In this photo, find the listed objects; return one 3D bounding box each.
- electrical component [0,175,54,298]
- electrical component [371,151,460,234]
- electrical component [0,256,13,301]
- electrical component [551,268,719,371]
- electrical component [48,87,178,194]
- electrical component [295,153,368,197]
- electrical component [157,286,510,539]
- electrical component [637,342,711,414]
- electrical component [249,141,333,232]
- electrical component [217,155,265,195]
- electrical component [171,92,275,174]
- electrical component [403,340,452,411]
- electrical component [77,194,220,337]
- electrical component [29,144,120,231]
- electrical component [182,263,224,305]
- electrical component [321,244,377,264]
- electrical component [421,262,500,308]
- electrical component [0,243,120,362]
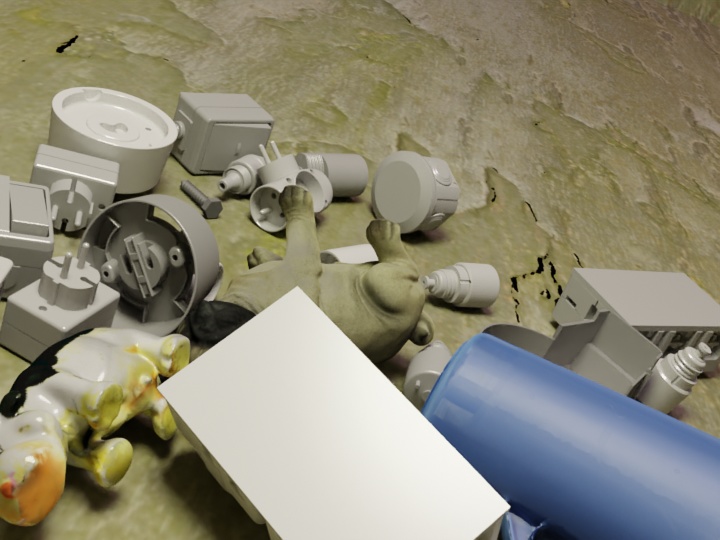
[{"bbox_3d":[-0.257,-0.030,0.775,0.062,0.061,0.096,8,31,-24],"label":"electrical component"},{"bbox_3d":[0.054,-0.076,1.058,0.051,0.080,0.080,-1,35,-46],"label":"electrical component"},{"bbox_3d":[-0.281,0.021,0.683,0.100,0.048,0.099,18,28,-7],"label":"electrical component"},{"bbox_3d":[0.266,0.050,1.007,0.150,0.061,0.089,2,34,-32],"label":"electrical component"},{"bbox_3d":[-0.219,-0.107,0.937,0.108,0.060,0.108,17,29,-10],"label":"electrical component"},{"bbox_3d":[-0.036,-0.093,1.061,0.081,0.043,0.043,-4,38,-39],"label":"electrical component"},{"bbox_3d":[-0.018,0.114,0.631,0.105,0.060,0.186,-36,64,-19],"label":"electrical component"},{"bbox_3d":[0.271,0.092,0.929,0.040,0.078,0.040,28,31,-19],"label":"electrical component"},{"bbox_3d":[-0.070,-0.081,0.991,0.077,0.044,0.079,-30,96,-56],"label":"electrical component"},{"bbox_3d":[-0.111,-0.086,1.005,0.035,0.035,0.061,31,31,16],"label":"electrical component"},{"bbox_3d":[-0.138,-0.129,1.032,0.096,0.061,0.061,-7,40,-43],"label":"electrical component"},{"bbox_3d":[0.057,0.079,0.832,0.040,0.040,0.078,22,28,-1],"label":"electrical component"},{"bbox_3d":[-0.152,-0.004,0.771,0.099,0.099,0.064,27,22,9],"label":"electrical component"},{"bbox_3d":[-0.231,-0.056,0.854,0.066,0.047,0.076,13,29,-16],"label":"electrical component"},{"bbox_3d":[-0.134,0.005,0.827,0.046,0.040,0.040,23,28,11],"label":"electrical component"},{"bbox_3d":[0.000,0.000,0.925,0.081,0.043,0.043,-10,42,-46],"label":"electrical component"},{"bbox_3d":[0.089,0.013,0.969,0.078,0.040,0.040,3,33,-31],"label":"electrical component"},{"bbox_3d":[-0.197,0.017,0.720,0.047,0.076,0.066,28,28,10],"label":"electrical component"}]
